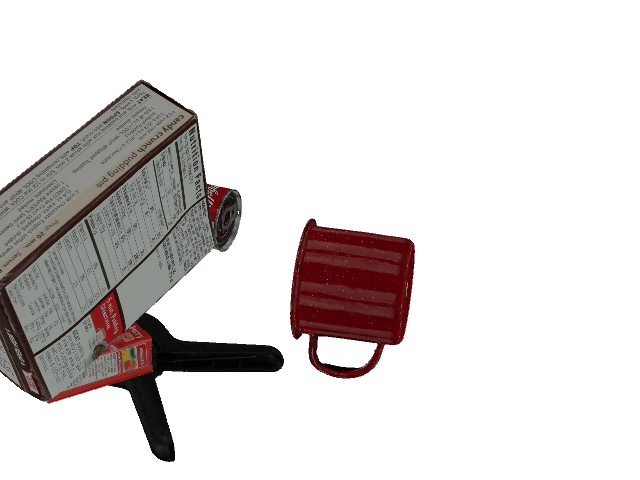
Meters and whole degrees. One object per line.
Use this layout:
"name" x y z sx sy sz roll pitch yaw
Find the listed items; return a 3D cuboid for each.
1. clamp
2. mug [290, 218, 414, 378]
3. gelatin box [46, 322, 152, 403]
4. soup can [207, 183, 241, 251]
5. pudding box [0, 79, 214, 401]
"clamp" -0.150 0.108 0.980 0.210 0.036 0.164 28 39 32
"mug" 0.025 0.046 0.804 0.081 0.117 0.093 7 -12 9
"gelatin box" -0.162 0.066 0.704 0.073 0.030 0.089 -14 29 -31
"soup can" -0.144 -0.032 1.147 0.102 0.068 0.068 13 3 16
"pudding box" -0.096 0.001 0.447 0.039 0.113 0.090 30 -32 22
